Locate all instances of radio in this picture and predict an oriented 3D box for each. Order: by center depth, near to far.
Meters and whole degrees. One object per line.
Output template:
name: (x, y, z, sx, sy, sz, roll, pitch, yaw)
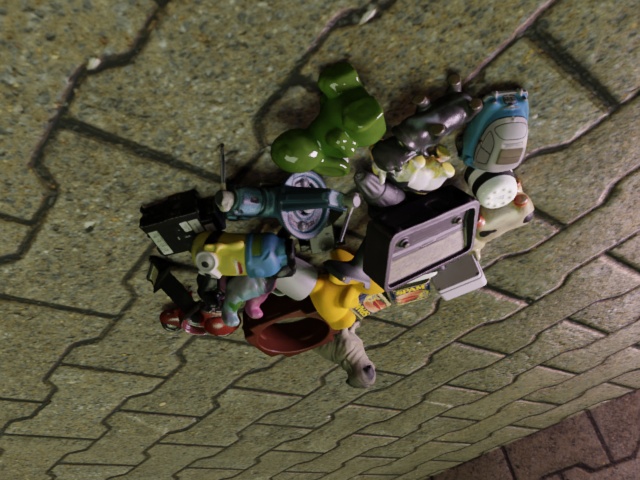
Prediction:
radio: (0.191, -0.008, 1.002, 0.229, 0.073, 0.130, -23, 132, -27)

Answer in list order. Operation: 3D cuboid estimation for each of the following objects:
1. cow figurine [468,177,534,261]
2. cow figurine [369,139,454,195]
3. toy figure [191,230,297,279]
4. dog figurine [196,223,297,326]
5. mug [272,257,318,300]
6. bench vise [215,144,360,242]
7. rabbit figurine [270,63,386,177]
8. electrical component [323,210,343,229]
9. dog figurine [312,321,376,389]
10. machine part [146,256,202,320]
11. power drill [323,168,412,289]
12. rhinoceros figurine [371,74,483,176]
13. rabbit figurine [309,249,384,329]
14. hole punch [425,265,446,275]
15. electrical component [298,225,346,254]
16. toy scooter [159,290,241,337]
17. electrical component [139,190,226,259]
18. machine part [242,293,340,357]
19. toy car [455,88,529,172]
cow figurine: (0.346, -0.033, 1.113, 0.195, 0.085, 0.127, -29, 134, 20)
cow figurine: (0.145, -0.127, 0.944, 0.167, 0.068, 0.098, 9, 143, -26)
toy figure: (-0.132, 0.024, 0.934, 0.180, 0.089, 0.082, -4, 113, -1)
dog figurine: (-0.137, 0.046, 1.051, 0.108, 0.192, 0.219, -1, 124, -53)
mug: (-0.078, 0.073, 1.141, 0.107, 0.081, 0.109, 36, 131, -28)
bench vise: (-0.046, -0.066, 0.888, 0.241, 0.128, 0.223, 3, 169, 44)
rabbit figurine: (0.003, -0.162, 0.818, 0.170, 0.121, 0.159, -30, 163, 1)
electrical component: (0.011, -0.041, 1.022, 0.021, 0.094, 0.063, 51, 149, -13)
dog figurine: (0.045, 0.296, 1.369, 0.172, 0.191, 0.121, -25, 141, 19)
machine part: (-0.298, 0.099, 1.078, 0.039, 0.139, 0.084, -34, 161, -47)
power drill: (0.093, -0.016, 1.028, 0.232, 0.086, 0.207, 22, 100, -45)
rhinoceros figurine: (0.164, -0.178, 0.844, 0.190, 0.073, 0.112, -36, 171, -9)
rabbit figurine: (0.066, 0.092, 1.177, 0.173, 0.122, 0.162, -19, 126, 19)
hole punch: (0.204, 0.026, 1.153, 0.142, 0.092, 0.116, -18, -177, 8)
electrical component: (-0.001, -0.004, 1.085, 0.102, 0.045, 0.078, -15, 115, 1)
toy scooter: (-0.265, 0.161, 1.203, 0.184, 0.075, 0.135, 4, 140, -13)
electrical component: (-0.241, -0.028, 0.972, 0.134, 0.058, 0.114, -14, 145, 2)
machine part: (-0.069, 0.193, 1.289, 0.201, 0.087, 0.201, -23, 140, 14)
toy car: (0.302, -0.169, 0.902, 0.109, 0.103, 0.161, -6, 145, -10)
